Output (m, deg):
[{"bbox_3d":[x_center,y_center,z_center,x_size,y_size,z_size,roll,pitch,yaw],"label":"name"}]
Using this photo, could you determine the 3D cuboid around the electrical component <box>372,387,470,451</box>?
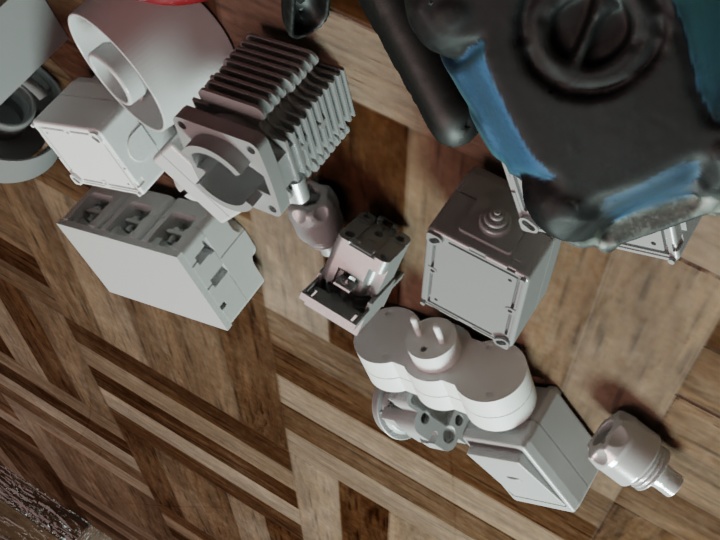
[{"bbox_3d":[0.046,0.106,0.838,0.078,0.058,0.057,36,159,-33],"label":"electrical component"}]

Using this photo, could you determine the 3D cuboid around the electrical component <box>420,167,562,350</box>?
[{"bbox_3d":[0.077,-0.012,0.604,0.062,0.061,0.096,28,153,16],"label":"electrical component"}]

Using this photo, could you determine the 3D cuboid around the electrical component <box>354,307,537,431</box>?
[{"bbox_3d":[0.055,0.058,0.757,0.138,0.052,0.073,17,148,34],"label":"electrical component"}]

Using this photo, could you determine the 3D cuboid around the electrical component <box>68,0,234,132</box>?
[{"bbox_3d":[-0.133,-0.138,0.675,0.099,0.064,0.099,42,162,17],"label":"electrical component"}]

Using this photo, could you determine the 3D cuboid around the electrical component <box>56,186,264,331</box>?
[{"bbox_3d":[-0.161,-0.017,0.882,0.150,0.061,0.089,14,146,37],"label":"electrical component"}]

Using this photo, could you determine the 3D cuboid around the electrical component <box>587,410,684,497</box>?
[{"bbox_3d":[0.187,0.127,0.721,0.062,0.043,0.043,37,154,-2],"label":"electrical component"}]

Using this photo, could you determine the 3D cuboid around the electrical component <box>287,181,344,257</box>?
[{"bbox_3d":[-0.027,-0.031,0.730,0.035,0.035,0.061,22,153,26],"label":"electrical component"}]

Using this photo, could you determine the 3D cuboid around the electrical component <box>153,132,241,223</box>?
[{"bbox_3d":[-0.106,-0.070,0.745,0.066,0.047,0.077,43,153,-14],"label":"electrical component"}]

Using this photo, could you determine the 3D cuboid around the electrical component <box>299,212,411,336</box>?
[{"bbox_3d":[0.000,0.000,0.705,0.042,0.081,0.063,30,125,10],"label":"electrical component"}]

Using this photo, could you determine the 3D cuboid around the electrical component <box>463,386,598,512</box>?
[{"bbox_3d":[0.129,0.135,0.785,0.062,0.061,0.096,-1,136,51],"label":"electrical component"}]

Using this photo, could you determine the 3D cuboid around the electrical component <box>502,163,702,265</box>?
[{"bbox_3d":[0.121,-0.050,0.489,0.096,0.061,0.061,16,147,35],"label":"electrical component"}]

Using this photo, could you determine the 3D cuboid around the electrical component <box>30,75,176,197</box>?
[{"bbox_3d":[-0.182,-0.100,0.772,0.096,0.061,0.061,12,145,39],"label":"electrical component"}]

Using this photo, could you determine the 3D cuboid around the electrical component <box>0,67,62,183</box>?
[{"bbox_3d":[-0.275,-0.115,0.823,0.099,0.099,0.064,41,148,-9],"label":"electrical component"}]
